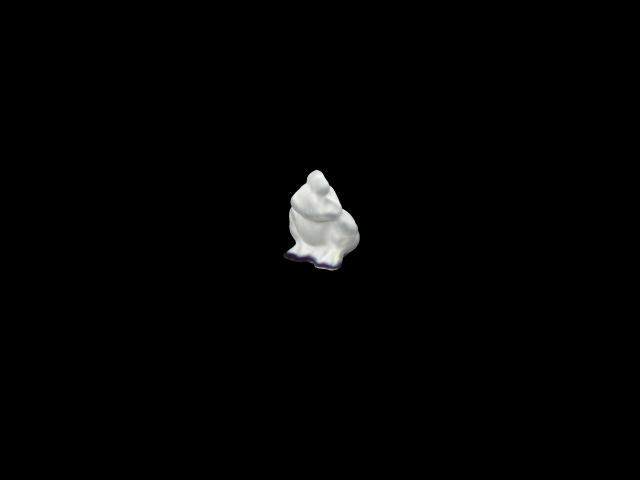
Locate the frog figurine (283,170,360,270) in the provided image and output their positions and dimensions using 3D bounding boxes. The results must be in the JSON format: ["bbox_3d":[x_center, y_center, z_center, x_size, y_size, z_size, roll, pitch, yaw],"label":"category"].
[{"bbox_3d":[0.003,-0.043,0.850,0.123,0.157,0.139,-13,24,-31],"label":"frog figurine"}]
